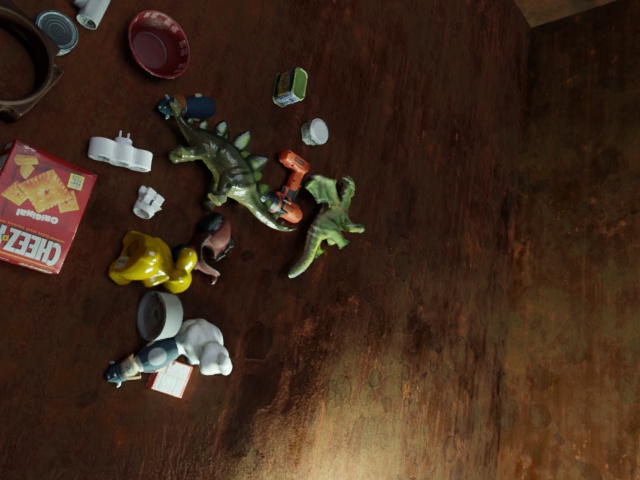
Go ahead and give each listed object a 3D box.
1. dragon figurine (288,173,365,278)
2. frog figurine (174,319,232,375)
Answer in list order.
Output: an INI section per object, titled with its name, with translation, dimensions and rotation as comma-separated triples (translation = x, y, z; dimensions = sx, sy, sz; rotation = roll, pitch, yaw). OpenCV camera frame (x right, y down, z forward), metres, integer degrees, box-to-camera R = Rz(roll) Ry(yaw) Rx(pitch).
[dragon figurine]
translation = 0.005, -0.078, 1.556
dimensions = 0.121, 0.240, 0.417
rotation = -10, 17, 41
[frog figurine]
translation = -0.262, 0.246, 1.195
dimensions = 0.159, 0.135, 0.125
rotation = -6, 39, 42
